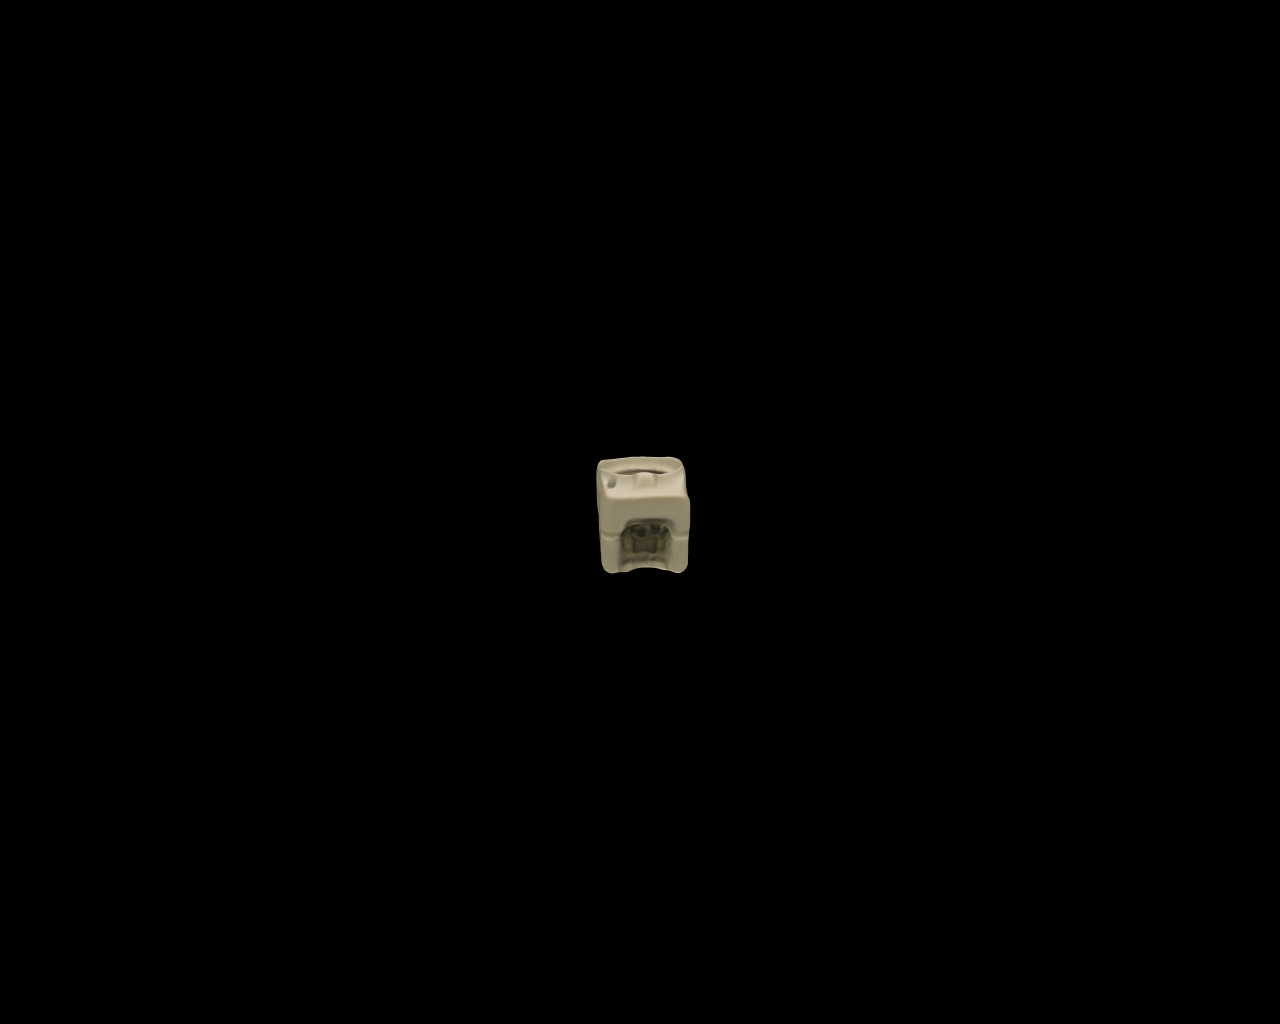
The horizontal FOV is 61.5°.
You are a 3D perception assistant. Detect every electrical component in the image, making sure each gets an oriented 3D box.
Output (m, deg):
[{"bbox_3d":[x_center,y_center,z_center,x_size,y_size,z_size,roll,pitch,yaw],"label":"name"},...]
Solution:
[{"bbox_3d":[0.001,-0.003,0.650,0.050,0.055,0.089,-1,16,-3],"label":"electrical component"}]
